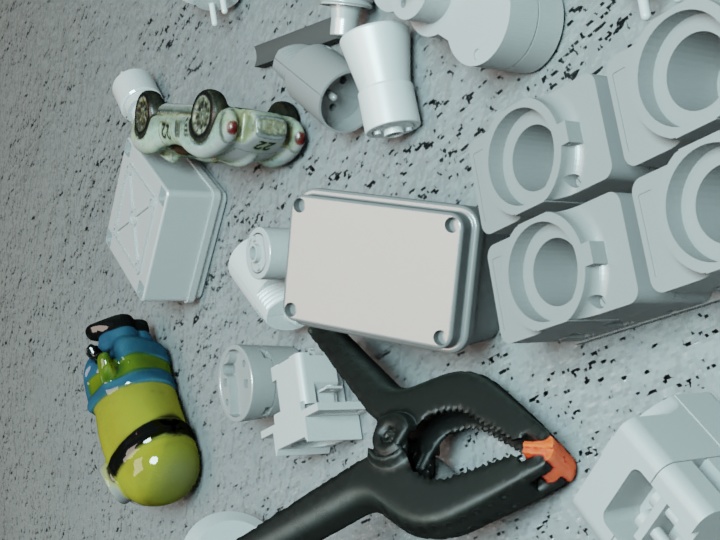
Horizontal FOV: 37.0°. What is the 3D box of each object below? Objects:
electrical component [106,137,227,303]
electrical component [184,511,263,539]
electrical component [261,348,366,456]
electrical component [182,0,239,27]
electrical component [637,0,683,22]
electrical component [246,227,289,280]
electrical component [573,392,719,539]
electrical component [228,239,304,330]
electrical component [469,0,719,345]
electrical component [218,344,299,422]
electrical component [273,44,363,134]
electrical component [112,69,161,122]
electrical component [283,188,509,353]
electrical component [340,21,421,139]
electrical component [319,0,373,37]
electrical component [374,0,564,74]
[{"bbox_3d":[-0.169,-0.044,0.924,0.108,0.056,0.108,48,128,46],"label":"electrical component"},{"bbox_3d":[-0.097,0.223,0.790,0.051,0.080,0.080,-61,43,44],"label":"electrical component"},{"bbox_3d":[-0.032,0.089,0.725,0.081,0.042,0.063,-33,61,51],"label":"electrical component"},{"bbox_3d":[-0.117,-0.234,0.857,0.077,0.044,0.079,-33,63,52],"label":"electrical component"},{"bbox_3d":[0.128,-0.152,0.481,0.077,0.043,0.079,-23,71,54],"label":"electrical component"},{"bbox_3d":[-0.043,-0.011,0.721,0.044,0.065,0.044,-1,88,57],"label":"electrical component"},{"bbox_3d":[0.136,0.086,0.423,0.055,0.089,0.050,55,133,42],"label":"electrical component"},{"bbox_3d":[-0.059,0.014,0.765,0.081,0.043,0.043,49,129,46],"label":"electrical component"},{"bbox_3d":[0.128,-0.038,0.464,0.186,0.060,0.105,-27,67,54],"label":"electrical component"},{"bbox_3d":[-0.070,0.081,0.778,0.055,0.047,0.055,-1,88,57],"label":"electrical component"},{"bbox_3d":[-0.026,-0.127,0.718,0.081,0.043,0.043,45,126,47],"label":"electrical component"},{"bbox_3d":[-0.200,-0.151,0.988,0.078,0.040,0.040,59,136,38],"label":"electrical component"},{"bbox_3d":[0.018,-0.002,0.595,0.113,0.057,0.078,9,98,30],"label":"electrical component"},{"bbox_3d":[0.015,-0.113,0.658,0.044,0.044,0.065,-23,75,55],"label":"electrical component"},{"bbox_3d":[-0.008,-0.182,0.691,0.043,0.043,0.062,20,108,55],"label":"electrical component"},{"bbox_3d":[0.041,-0.153,0.586,0.138,0.074,0.052,47,127,47],"label":"electrical component"}]
